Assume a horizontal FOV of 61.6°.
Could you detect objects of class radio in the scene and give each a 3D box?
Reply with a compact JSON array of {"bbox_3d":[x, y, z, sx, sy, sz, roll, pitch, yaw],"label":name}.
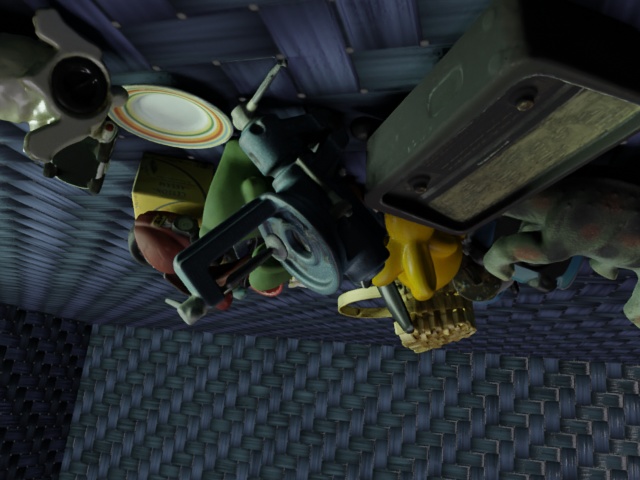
[{"bbox_3d":[0.140,-0.090,0.453,0.131,0.073,0.229,14,151,-21],"label":"radio"}]

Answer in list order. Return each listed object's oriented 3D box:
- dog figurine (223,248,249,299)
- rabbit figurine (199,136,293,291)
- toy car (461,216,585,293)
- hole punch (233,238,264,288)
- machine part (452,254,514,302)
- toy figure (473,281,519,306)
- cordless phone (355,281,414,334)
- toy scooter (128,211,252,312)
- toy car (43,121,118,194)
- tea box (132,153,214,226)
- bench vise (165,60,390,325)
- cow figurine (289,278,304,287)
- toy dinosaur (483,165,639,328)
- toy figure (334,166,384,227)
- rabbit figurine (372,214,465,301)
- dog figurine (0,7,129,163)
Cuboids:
[{"bbox_3d":[-0.222,0.031,1.013,0.192,0.108,0.219,4,159,18],"label":"dog figurine"},{"bbox_3d":[-0.045,-0.026,0.631,0.170,0.159,0.121,18,155,3],"label":"rabbit figurine"},{"bbox_3d":[0.272,0.004,0.744,0.162,0.109,0.103,15,-176,0],"label":"toy car"},{"bbox_3d":[-0.104,-0.009,0.790,0.092,0.115,0.142,31,-158,17],"label":"hole punch"},{"bbox_3d":[0.268,0.052,0.861,0.079,0.079,0.243,-2,180,26],"label":"machine part"},{"bbox_3d":[0.290,0.087,1.051,0.180,0.089,0.082,-17,123,33],"label":"toy figure"},{"bbox_3d":[0.096,0.061,0.842,0.089,0.184,0.146,-27,162,-1],"label":"cordless phone"},{"bbox_3d":[-0.151,0.027,0.696,0.135,0.075,0.183,-10,132,34],"label":"toy scooter"},{"bbox_3d":[-0.289,-0.109,0.646,0.073,0.056,0.202,20,158,-21],"label":"toy car"},{"bbox_3d":[-0.206,-0.042,0.760,0.098,0.068,0.169,9,151,-8],"label":"tea box"},{"bbox_3d":[-0.050,-0.021,0.517,0.223,0.240,0.129,56,154,-11],"label":"bench vise"},{"bbox_3d":[-0.009,0.056,1.072,0.098,0.068,0.167,9,163,-7],"label":"cow figurine"},{"bbox_3d":[0.318,-0.021,0.589,0.405,0.131,0.192,14,132,-8],"label":"toy dinosaur"},{"bbox_3d":[0.038,-0.050,0.724,0.064,0.058,0.154,-41,145,13],"label":"toy figure"},{"bbox_3d":[0.124,-0.003,0.730,0.122,0.162,0.173,12,150,26],"label":"rabbit figurine"},{"bbox_3d":[-0.293,-0.144,0.490,0.191,0.121,0.172,15,178,45],"label":"dog figurine"}]
